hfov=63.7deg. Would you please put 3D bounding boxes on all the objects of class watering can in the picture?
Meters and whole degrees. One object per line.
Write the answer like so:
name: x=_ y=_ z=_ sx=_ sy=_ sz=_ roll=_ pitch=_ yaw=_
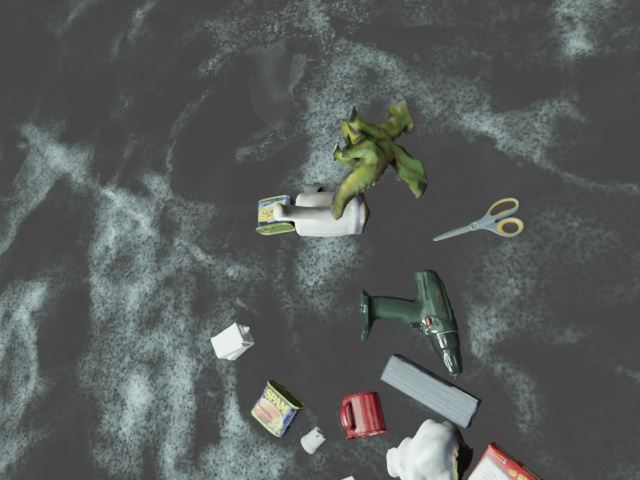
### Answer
watering can: x=0.004 y=-0.059 z=1.167 sx=0.224 sy=0.348 sz=0.104 roll=-1 pitch=92 yaw=0

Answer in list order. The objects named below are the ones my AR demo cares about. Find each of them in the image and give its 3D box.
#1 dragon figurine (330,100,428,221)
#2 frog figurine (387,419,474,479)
dragon figurine: x=0.150 y=-0.176 z=1.182 sx=0.120 sy=0.242 sz=0.420 roll=132 pitch=153 yaw=-54
frog figurine: x=0.206 y=0.420 z=1.022 sx=0.159 sy=0.120 sz=0.140 roll=-1 pitch=41 yaw=34
